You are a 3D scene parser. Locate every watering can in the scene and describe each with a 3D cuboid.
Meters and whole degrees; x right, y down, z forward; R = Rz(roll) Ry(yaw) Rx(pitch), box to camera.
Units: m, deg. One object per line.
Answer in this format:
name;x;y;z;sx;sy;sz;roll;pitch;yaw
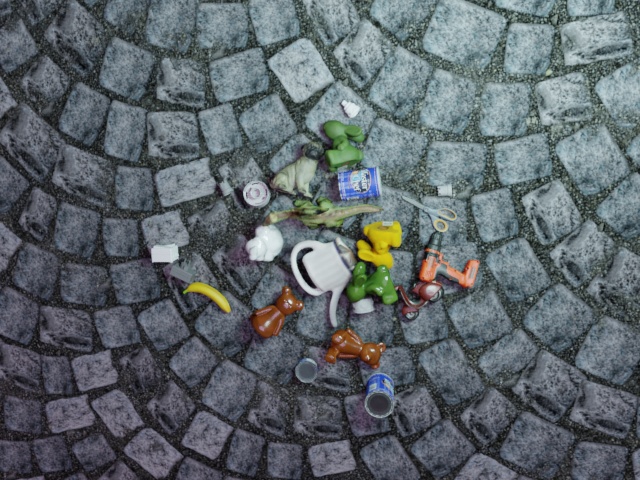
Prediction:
watering can;0.042;0.136;1.852;0.223;0.105;0.344;-29;104;11

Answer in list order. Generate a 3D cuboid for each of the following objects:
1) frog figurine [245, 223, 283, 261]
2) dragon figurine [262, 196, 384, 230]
frog figurine;-0.198;0.010;1.833;0.122;0.161;0.136;1;100;6
dragon figurine;0.005;-0.088;1.753;0.409;0.244;0.122;-7;95;11
